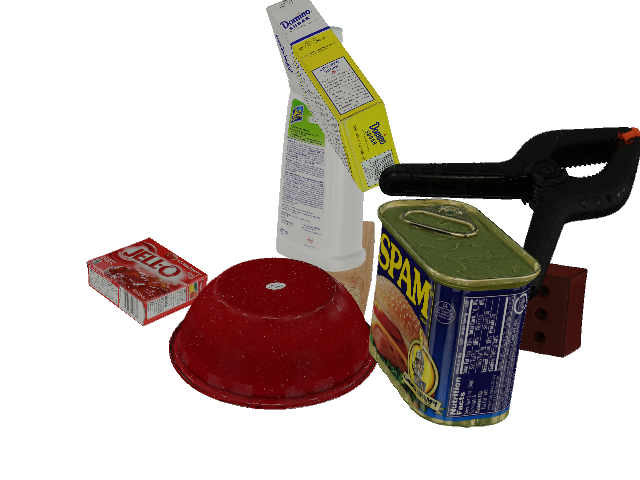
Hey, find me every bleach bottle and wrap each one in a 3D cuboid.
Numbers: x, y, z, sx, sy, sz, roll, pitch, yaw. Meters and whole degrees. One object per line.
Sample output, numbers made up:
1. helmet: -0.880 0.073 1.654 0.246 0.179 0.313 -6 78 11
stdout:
1. bleach bottle: 0.006 -0.100 1.142 0.103 0.251 0.067 18 21 38

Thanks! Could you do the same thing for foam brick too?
1. foam brick: 0.213 0.064 0.994 0.053 0.078 0.051 9 14 30

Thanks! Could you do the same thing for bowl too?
1. bowl: -0.034 0.058 0.807 0.162 0.055 0.162 1 28 -1

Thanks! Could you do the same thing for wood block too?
1. wood block: 0.011 0.051 1.282 0.091 0.090 0.206 5 23 6

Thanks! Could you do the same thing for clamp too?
1. clamp: 0.172 -0.033 0.808 0.209 0.036 0.165 -19 45 -20

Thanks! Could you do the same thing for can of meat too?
1. can of meat: 0.064 0.035 0.548 0.057 0.084 0.102 -3 24 -18

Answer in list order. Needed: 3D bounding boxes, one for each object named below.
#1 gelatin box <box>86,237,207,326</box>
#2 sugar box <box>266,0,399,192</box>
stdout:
1. gelatin box: -0.159 0.035 0.978 0.073 0.030 0.089 -23 40 -39
2. sugar box: 0.011 -0.133 0.938 0.048 0.176 0.093 -23 -40 -4
